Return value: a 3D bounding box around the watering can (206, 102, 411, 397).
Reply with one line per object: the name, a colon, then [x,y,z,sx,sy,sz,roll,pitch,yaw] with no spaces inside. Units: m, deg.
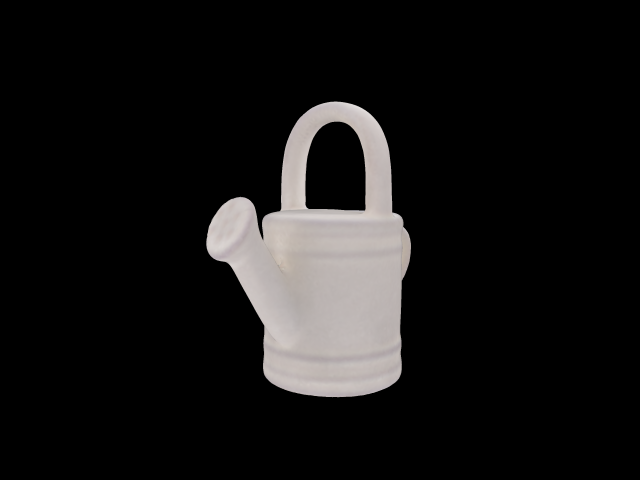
watering can: [0.005,0.002,0.398,0.100,0.194,0.173,3,7,24]
